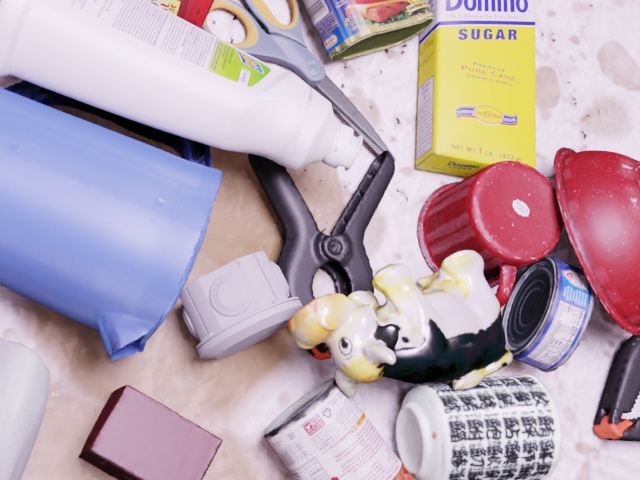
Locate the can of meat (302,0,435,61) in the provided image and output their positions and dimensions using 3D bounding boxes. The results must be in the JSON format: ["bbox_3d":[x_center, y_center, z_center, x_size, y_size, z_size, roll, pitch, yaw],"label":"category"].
[{"bbox_3d":[0.034,-0.196,0.851,0.101,0.058,0.084,-22,86,-36],"label":"can of meat"}]

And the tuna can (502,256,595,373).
[{"bbox_3d":[0.174,0.057,0.825,0.033,0.086,0.086,22,70,-12],"label":"tuna can"}]

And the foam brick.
[{"bbox_3d":[-0.114,0.140,0.716,0.078,0.053,0.051,32,68,-9],"label":"foam brick"}]

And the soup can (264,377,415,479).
[{"bbox_3d":[0.016,0.157,0.751,0.068,0.069,0.102,-37,90,-24],"label":"soup can"}]

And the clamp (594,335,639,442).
[{"bbox_3d":[0.304,0.094,0.889,0.209,0.036,0.164,-25,85,-23],"label":"clamp"}]

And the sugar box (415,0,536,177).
[{"bbox_3d":[0.130,-0.139,0.883,0.093,0.048,0.176,8,75,-17],"label":"sugar box"}]

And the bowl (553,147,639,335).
[{"bbox_3d":[0.245,-0.009,0.839,0.162,0.055,0.162,39,38,-39],"label":"bowl"}]

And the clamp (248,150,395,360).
[{"bbox_3d":[-0.005,0.001,0.800,0.120,0.039,0.171,12,72,-16],"label":"clamp"}]

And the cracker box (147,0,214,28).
[{"bbox_3d":[-0.158,-0.239,0.739,0.213,0.164,0.072,23,30,-14],"label":"cracker box"}]

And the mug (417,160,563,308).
[{"bbox_3d":[0.134,-0.001,0.828,0.093,0.082,0.117,12,72,-17],"label":"mug"}]

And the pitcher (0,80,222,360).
[{"bbox_3d":[-0.192,-0.039,0.702,0.242,0.149,0.145,24,101,-9],"label":"pitcher"}]

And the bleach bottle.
[{"bbox_3d":[-0.089,-0.105,0.720,0.250,0.068,0.102,24,33,-11],"label":"bleach bottle"}]

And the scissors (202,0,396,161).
[{"bbox_3d":[-0.026,-0.131,0.840,0.096,0.016,0.202,-27,86,-22],"label":"scissors"}]
